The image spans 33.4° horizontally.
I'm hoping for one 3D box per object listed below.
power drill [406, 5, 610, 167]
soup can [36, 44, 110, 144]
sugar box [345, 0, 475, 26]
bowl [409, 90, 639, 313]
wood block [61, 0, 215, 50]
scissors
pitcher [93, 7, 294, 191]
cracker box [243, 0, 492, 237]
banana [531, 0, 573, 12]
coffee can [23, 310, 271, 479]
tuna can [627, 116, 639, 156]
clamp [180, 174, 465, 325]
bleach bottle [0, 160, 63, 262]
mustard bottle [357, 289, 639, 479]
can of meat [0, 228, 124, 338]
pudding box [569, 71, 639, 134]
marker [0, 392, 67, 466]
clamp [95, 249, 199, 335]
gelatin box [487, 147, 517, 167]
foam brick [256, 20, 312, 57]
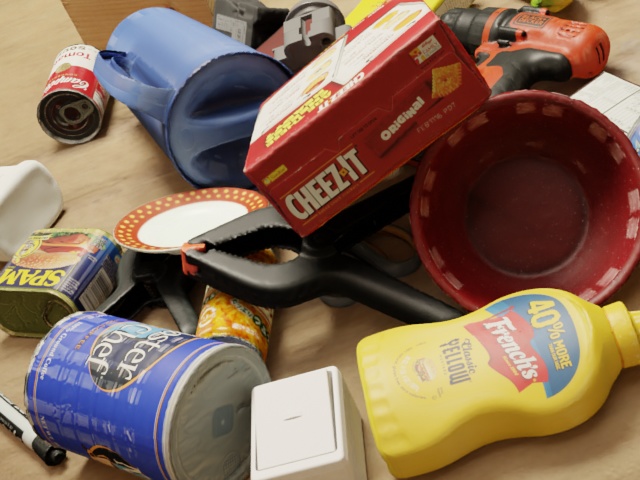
[{"bbox_3d":[0.130,-0.140,0.933,0.187,0.057,0.185,-44,38,-22],"label":"power drill"},{"bbox_3d":[-0.264,-0.160,1.160,0.068,0.068,0.102,-15,38,12],"label":"soup can"},{"bbox_3d":[0.070,-0.206,1.053,0.093,0.048,0.176,13,50,38],"label":"sugar box"},{"bbox_3d":[0.145,-0.020,0.745,0.162,0.055,0.162,-1,85,9],"label":"bowl"},{"bbox_3d":[-0.191,-0.286,1.250,0.206,0.091,0.090,3,46,30],"label":"wood block"},{"bbox_3d":[-0.006,0.001,0.872,0.202,0.016,0.096,19,54,42],"label":"scissors"},{"bbox_3d":[-0.131,-0.147,1.015,0.145,0.149,0.243,-34,35,-11],"label":"pitcher"},{"bbox_3d":[0.031,-0.103,0.794,0.164,0.072,0.213,-38,16,12],"label":"cracker box"},{"bbox_3d":[0.195,-0.257,1.037,0.069,0.037,0.198,12,20,-25],"label":"banana"},{"bbox_3d":[-0.118,0.110,0.732,0.141,0.103,0.102,9,48,36],"label":"coffee can"},{"bbox_3d":[0.250,-0.057,0.747,0.086,0.086,0.034,-37,41,-16],"label":"tuna can"},{"bbox_3d":[0.005,0.017,0.780,0.210,0.036,0.164,-7,43,-6],"label":"clamp"},{"bbox_3d":[-0.382,-0.030,1.074,0.251,0.068,0.102,2,44,33],"label":"bleach bottle"},{"bbox_3d":[0.123,0.080,0.674,0.192,0.058,0.096,-18,45,8],"label":"mustard bottle"},{"bbox_3d":[-0.226,0.036,0.917,0.102,0.057,0.083,1,42,28],"label":"can of meat"},{"bbox_3d":[0.229,-0.079,0.823,0.090,0.039,0.114,-34,41,-14],"label":"pudding box"},{"bbox_3d":[-0.230,0.142,0.822,0.020,0.020,0.121,-43,41,-23],"label":"marker"},{"bbox_3d":[-0.146,0.042,0.879,0.120,0.039,0.171,-8,34,6],"label":"clamp"},{"bbox_3d":[0.139,-0.049,0.806,0.089,0.073,0.030,-20,39,5],"label":"gelatin box"},{"bbox_3d":[-0.023,-0.182,1.069,0.051,0.053,0.078,18,55,41],"label":"foam brick"}]
